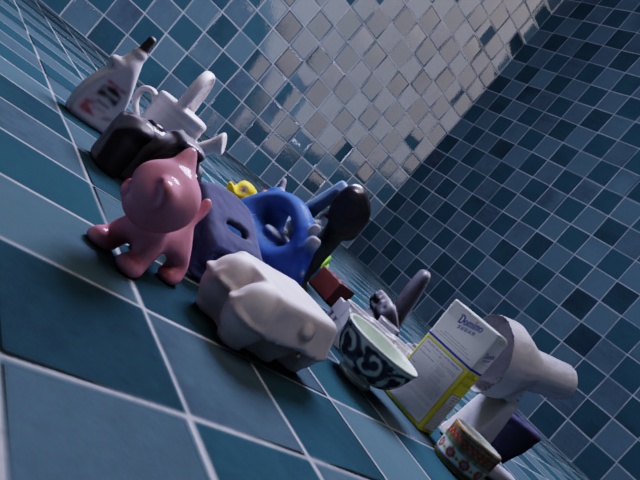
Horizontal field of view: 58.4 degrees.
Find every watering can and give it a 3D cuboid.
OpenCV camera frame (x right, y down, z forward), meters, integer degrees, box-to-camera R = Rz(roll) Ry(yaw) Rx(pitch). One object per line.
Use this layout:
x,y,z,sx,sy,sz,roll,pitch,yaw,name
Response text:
-0.243,-0.211,1.009,0.173,0.194,0.100,39,4,-28,watering can

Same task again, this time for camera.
-0.208,-0.098,0.760,0.144,0.100,0.136,38,5,-40,camera

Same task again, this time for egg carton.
-0.051,0.075,0.575,0.107,0.069,0.151,44,4,38,egg carton

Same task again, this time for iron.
-0.058,0.002,0.810,0.119,0.141,0.257,39,4,-35,iron

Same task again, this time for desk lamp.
0.283,0.244,0.883,0.204,0.213,0.117,40,4,-21,desk lamp

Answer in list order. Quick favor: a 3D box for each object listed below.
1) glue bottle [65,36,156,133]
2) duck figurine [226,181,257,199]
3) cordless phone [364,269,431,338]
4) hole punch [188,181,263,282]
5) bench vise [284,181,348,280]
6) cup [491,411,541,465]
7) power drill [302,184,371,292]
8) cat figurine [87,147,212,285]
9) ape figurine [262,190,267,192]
-0.319,-0.256,0.909,0.078,0.173,0.037,37,5,-46,glue bottle
-0.157,-0.072,1.109,0.105,0.086,0.077,37,5,-46,duck figurine
0.176,0.137,1.280,0.094,0.185,0.147,40,4,-14,cordless phone
-0.111,0.000,0.667,0.100,0.091,0.109,43,4,34,hole punch
-0.030,-0.055,1.159,0.207,0.219,0.122,42,4,13,bench vise
0.320,0.345,1.011,0.091,0.095,0.118,41,4,7,cup
0.009,0.003,0.950,0.075,0.208,0.230,41,3,5,power drill
-0.136,-0.026,0.508,0.067,0.117,0.128,42,4,15,cat figurine
-0.137,-0.076,1.311,0.076,0.092,0.078,41,3,-4,ape figurine
